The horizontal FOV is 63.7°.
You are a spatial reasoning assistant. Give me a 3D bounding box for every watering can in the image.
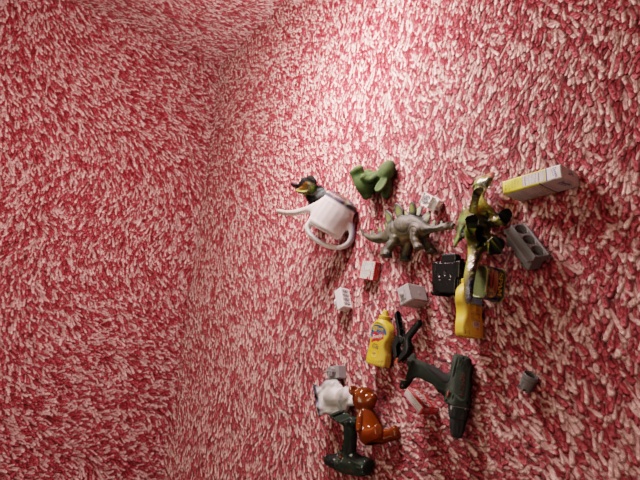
[{"bbox_3d":[0.006,-0.107,2.130,0.349,0.103,0.225,32,87,13],"label":"watering can"}]

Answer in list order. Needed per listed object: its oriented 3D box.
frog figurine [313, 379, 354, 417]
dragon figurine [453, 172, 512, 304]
[{"bbox_3d":[0.066,0.580,1.898,0.159,0.120,0.141,-14,50,13],"label":"frog figurine"},{"bbox_3d":[0.453,-0.018,1.526,0.242,0.122,0.412,96,-167,-85],"label":"dragon figurine"}]
